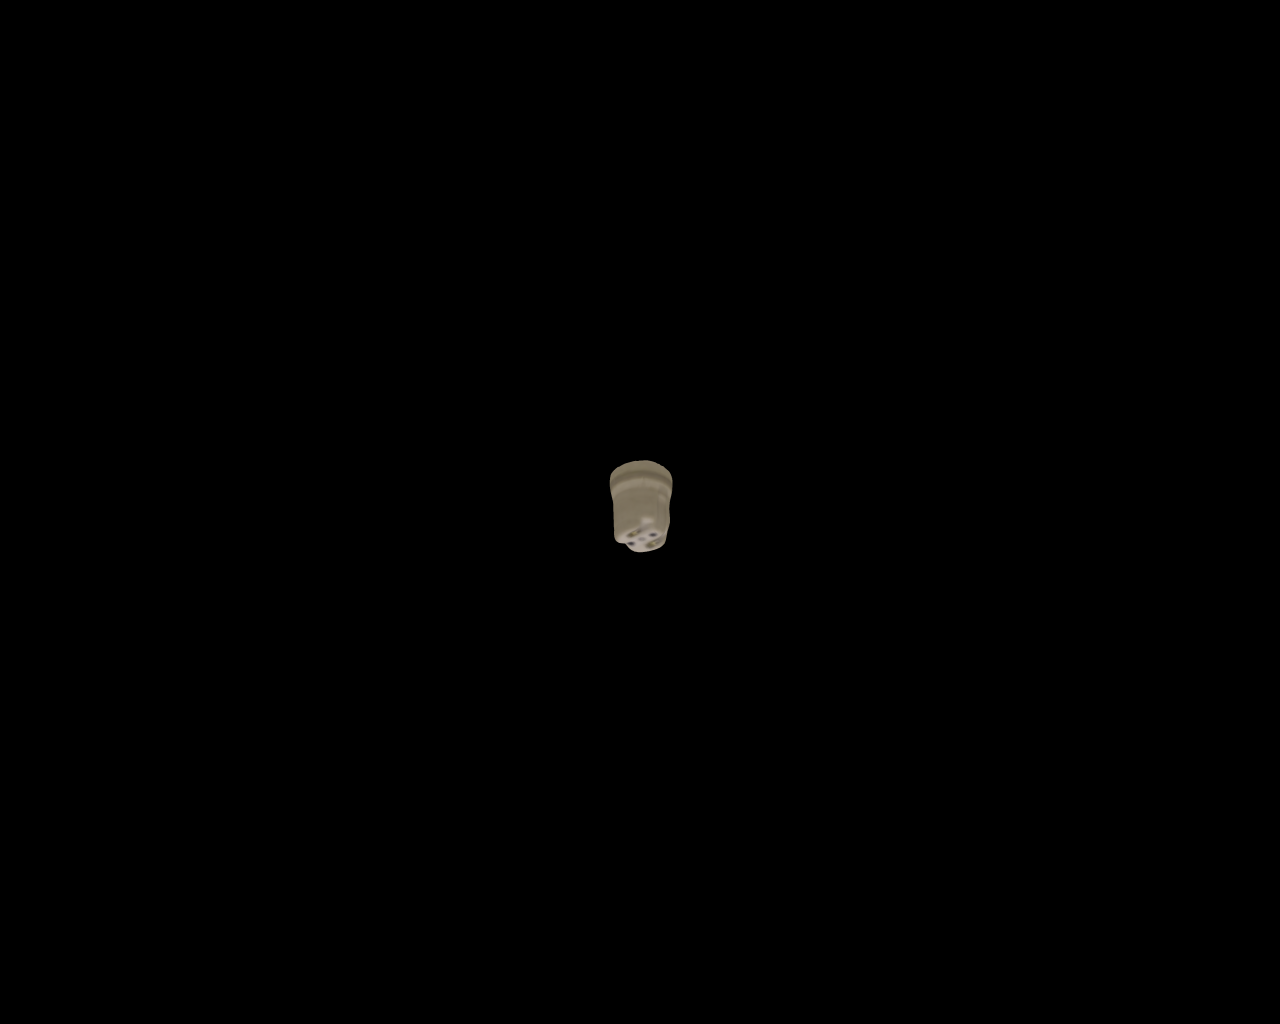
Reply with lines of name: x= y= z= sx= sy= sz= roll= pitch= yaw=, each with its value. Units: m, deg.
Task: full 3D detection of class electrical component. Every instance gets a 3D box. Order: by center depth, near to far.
electrical component: x=0.001 y=-0.003 z=0.650 sx=0.040 sy=0.046 sz=0.040 roll=0 pitch=-29 yaw=0
